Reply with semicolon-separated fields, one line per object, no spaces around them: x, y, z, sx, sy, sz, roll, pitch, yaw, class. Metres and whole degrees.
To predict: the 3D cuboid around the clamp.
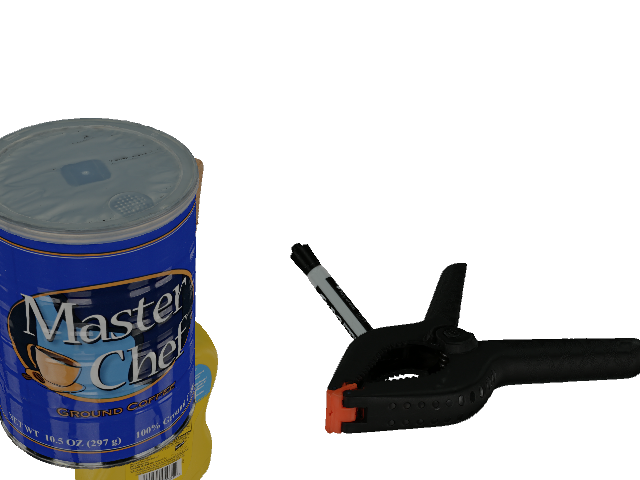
0.079;0.069;0.679;0.209;0.036;0.165;-15;27;-32;clamp

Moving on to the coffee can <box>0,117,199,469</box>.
-0.111;0.025;0.522;0.103;0.140;0.103;3;34;-2;coffee can

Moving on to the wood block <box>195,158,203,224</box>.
-0.187;-0.008;0.992;0.090;0.091;0.206;14;28;8;wood block

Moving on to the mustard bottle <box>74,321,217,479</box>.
-0.116;0.100;0.711;0.096;0.192;0.058;-16;46;-28;mustard bottle

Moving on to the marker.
0.014;0.050;0.891;0.020;0.121;0.020;-34;-19;-13;marker
